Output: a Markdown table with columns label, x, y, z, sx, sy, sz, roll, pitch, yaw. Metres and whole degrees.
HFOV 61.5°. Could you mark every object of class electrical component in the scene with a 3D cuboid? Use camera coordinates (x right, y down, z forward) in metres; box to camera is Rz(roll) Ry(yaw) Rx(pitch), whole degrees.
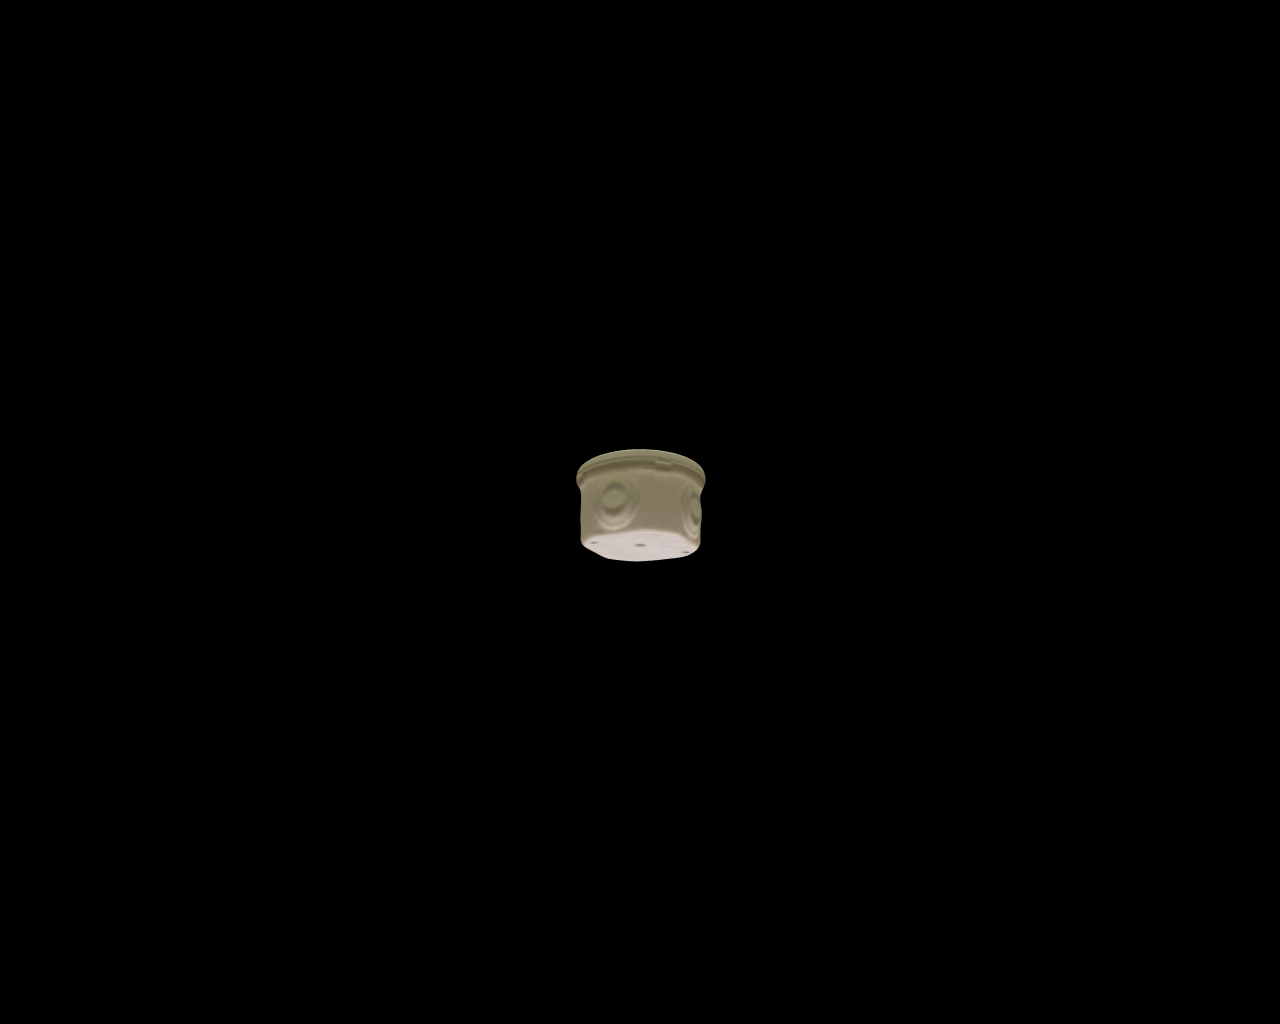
| label | x | y | z | sx | sy | sz | roll | pitch | yaw |
| --- | --- | --- | --- | --- | --- | --- | --- | --- | --- |
| electrical component | 0.001 | -0.003 | 0.650 | 0.080 | 0.051 | 0.080 | 0 | -18 | 0 |
